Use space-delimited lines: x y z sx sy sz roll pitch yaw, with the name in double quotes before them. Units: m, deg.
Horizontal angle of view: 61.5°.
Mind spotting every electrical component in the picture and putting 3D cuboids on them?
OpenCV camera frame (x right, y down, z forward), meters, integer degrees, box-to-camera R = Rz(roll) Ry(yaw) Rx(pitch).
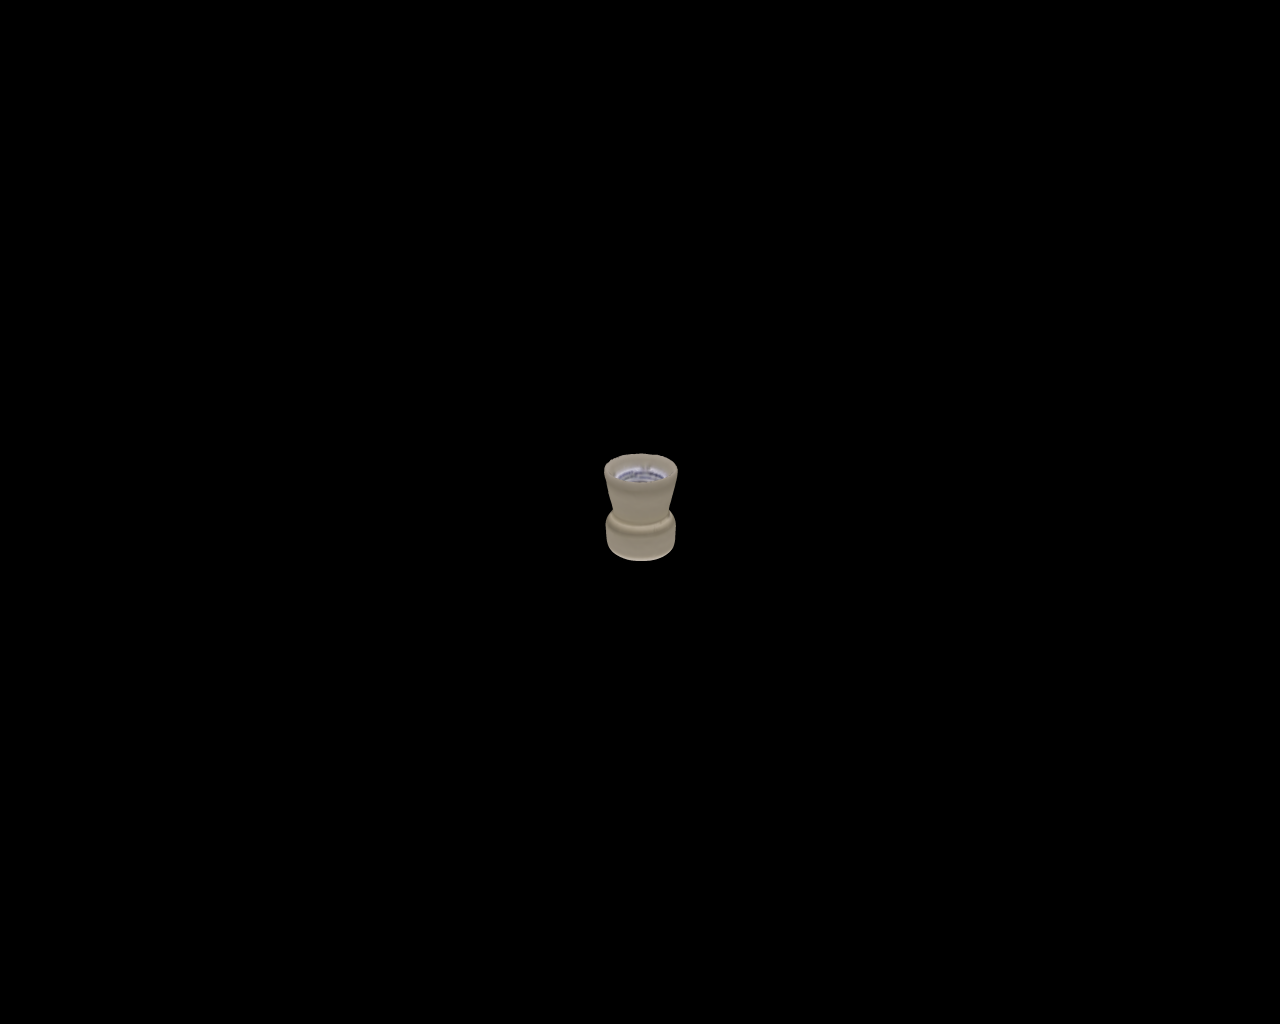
"electrical component" 0.001 -0.003 0.650 0.045 0.055 0.045 0 27 0
